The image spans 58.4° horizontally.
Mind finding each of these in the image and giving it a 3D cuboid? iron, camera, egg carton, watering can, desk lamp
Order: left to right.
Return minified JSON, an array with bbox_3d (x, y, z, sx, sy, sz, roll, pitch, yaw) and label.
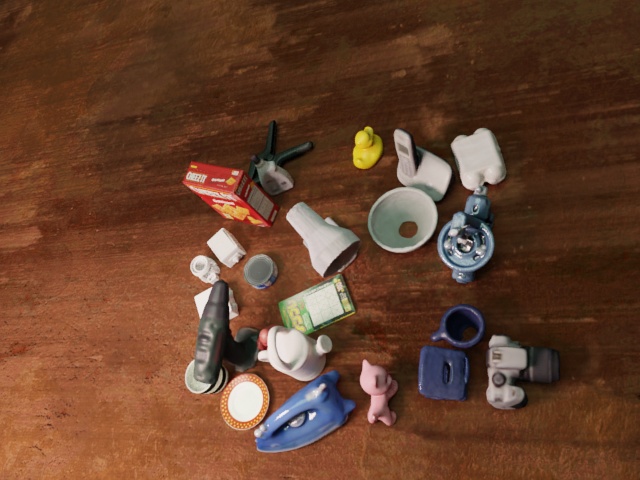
[{"bbox_3d":[-0.059,0.387,1.249,0.258,0.142,0.118,-35,60,5],"label":"iron"},{"bbox_3d":[-0.059,0.245,1.279,0.173,0.194,0.100,-32,60,7],"label":"watering can"},{"bbox_3d":[0.012,0.005,1.342,0.118,0.214,0.202,-44,59,0],"label":"desk lamp"},{"bbox_3d":[0.377,-0.192,1.361,0.107,0.070,0.150,-18,63,14],"label":"egg carton"},{"bbox_3d":[0.403,0.261,1.138,0.136,0.101,0.143,-1,68,22],"label":"camera"}]

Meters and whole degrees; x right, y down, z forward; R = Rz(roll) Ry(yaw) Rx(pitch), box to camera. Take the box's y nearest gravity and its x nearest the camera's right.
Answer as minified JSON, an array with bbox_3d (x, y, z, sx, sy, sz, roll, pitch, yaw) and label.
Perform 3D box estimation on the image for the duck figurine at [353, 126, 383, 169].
[{"bbox_3d":[0.115,-0.243,1.480,0.077,0.086,0.105,18,76,28],"label":"duck figurine"}]

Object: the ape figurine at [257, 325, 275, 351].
[{"bbox_3d":[-0.117,0.235,1.366,0.077,0.092,0.076,8,71,25],"label":"ape figurine"}]

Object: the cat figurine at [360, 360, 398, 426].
[{"bbox_3d":[0.120,0.323,1.217,0.067,0.118,0.128,-5,67,21],"label":"cat figurine"}]

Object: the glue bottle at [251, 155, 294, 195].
[{"bbox_3d":[-0.135,-0.178,1.504,0.078,0.173,0.037,-21,62,13],"label":"glue bottle"}]

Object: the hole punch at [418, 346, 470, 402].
[{"bbox_3d":[0.260,0.277,1.195,0.100,0.091,0.109,-1,68,22],"label":"hole punch"}]

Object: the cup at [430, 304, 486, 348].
[{"bbox_3d":[0.296,0.196,1.213,0.117,0.095,0.091,-25,61,11],"label":"cup"}]

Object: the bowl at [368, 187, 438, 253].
[{"bbox_3d":[0.203,-0.038,1.363,0.167,0.075,0.167,-8,65,19],"label":"bowl"}]

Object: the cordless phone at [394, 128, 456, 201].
[{"bbox_3d":[0.238,-0.182,1.346,0.147,0.185,0.094,32,83,30],"label":"cordless phone"}]

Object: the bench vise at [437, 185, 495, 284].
[{"bbox_3d":[0.308,-0.031,1.233,0.121,0.220,0.207,-6,66,20],"label":"bench vise"}]

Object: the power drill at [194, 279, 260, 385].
[{"bbox_3d":[-0.218,0.228,1.343,0.075,0.209,0.230,4,70,24],"label":"power drill"}]
